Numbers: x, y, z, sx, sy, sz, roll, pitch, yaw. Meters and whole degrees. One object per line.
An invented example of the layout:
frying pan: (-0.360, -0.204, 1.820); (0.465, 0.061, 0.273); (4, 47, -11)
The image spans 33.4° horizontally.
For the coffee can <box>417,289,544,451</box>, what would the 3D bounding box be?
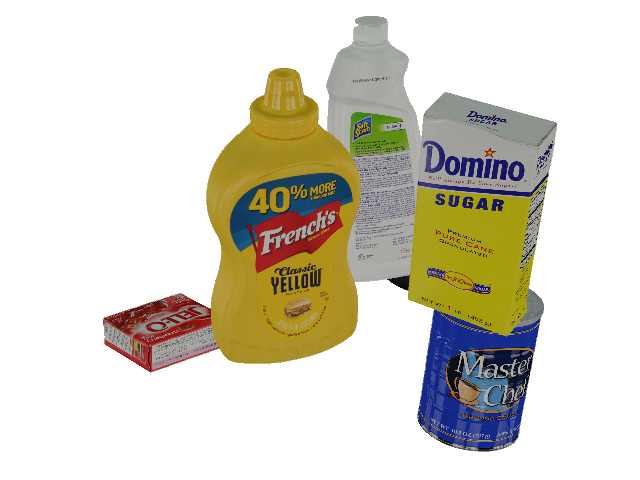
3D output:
coffee can: (0.153, 0.117, 1.034); (0.103, 0.140, 0.103); (5, 22, -2)

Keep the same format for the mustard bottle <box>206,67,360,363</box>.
mustard bottle: (-0.022, -0.016, 0.668); (0.096, 0.192, 0.058); (-9, 33, -16)

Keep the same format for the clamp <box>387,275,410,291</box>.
clamp: (0.075, 0.001, 1.199); (0.164, 0.036, 0.210); (-16, 51, -35)

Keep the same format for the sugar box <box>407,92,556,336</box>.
sugar box: (0.120, -0.018, 0.822); (0.093, 0.176, 0.048); (19, 41, 25)

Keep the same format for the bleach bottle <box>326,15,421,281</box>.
bleach bottle: (0.057, -0.086, 1.008); (0.102, 0.251, 0.068); (-9, 29, -13)

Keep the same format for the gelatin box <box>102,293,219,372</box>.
gelatin box: (-0.137, 0.080, 0.951); (0.089, 0.030, 0.073); (-17, 28, -39)
